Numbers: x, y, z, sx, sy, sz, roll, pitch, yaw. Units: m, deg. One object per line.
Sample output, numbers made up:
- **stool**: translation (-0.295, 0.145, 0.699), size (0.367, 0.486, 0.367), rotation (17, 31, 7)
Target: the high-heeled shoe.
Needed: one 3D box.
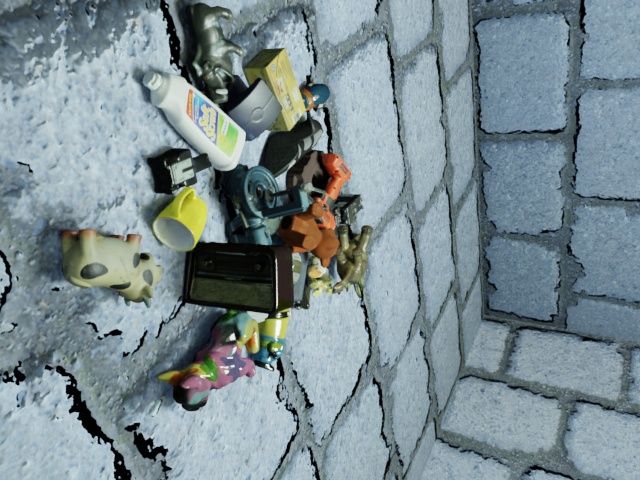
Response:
- **high-heeled shoe**: translation (-0.071, -0.223, 1.378), size (0.249, 0.086, 0.145), rotation (-57, 165, -19)

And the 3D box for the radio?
- **radio**: translation (-0.166, 0.072, 1.093), size (0.073, 0.230, 0.131), rotation (-1, 93, -64)

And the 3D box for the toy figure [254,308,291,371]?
- **toy figure**: translation (-0.125, 0.233, 1.354), size (0.089, 0.082, 0.180), rotation (34, 69, -60)

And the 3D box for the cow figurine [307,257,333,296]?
- **cow figurine**: translation (-0.003, 0.088, 1.514), size (0.167, 0.068, 0.098), rotation (75, 5, -61)

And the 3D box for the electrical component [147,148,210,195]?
- **electrical component**: translation (-0.271, -0.141, 1.043), size (0.119, 0.048, 0.074), rotation (-44, 133, -49)

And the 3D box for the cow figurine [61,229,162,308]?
- **cow figurine**: translation (-0.346, 0.051, 0.917), size (0.194, 0.086, 0.127), rotation (14, 78, -63)

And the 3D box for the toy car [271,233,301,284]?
- **toy car**: translation (-0.097, 0.067, 1.344), size (0.109, 0.103, 0.161), rotation (29, 73, -60)

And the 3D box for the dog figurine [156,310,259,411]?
- **dog figurine**: translation (-0.235, 0.253, 1.140), size (0.219, 0.109, 0.191), rotation (-3, 100, -58)

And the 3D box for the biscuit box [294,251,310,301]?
- **biscuit box**: translation (-0.072, 0.061, 1.426), size (0.062, 0.059, 0.202), rotation (18, 80, -64)

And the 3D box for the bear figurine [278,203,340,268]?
- **bear figurine**: translation (-0.005, -0.005, 1.328), size (0.195, 0.132, 0.120), rotation (30, 71, -40)

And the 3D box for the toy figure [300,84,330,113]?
- **toy figure**: translation (-0.030, -0.368, 1.409), size (0.154, 0.064, 0.057), rotation (-39, 167, -45)

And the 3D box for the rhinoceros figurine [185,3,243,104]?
- **rhinoceros figurine**: translation (-0.213, -0.369, 1.068), size (0.112, 0.073, 0.190), rotation (-41, 130, -51)

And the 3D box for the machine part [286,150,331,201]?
- **machine part**: translation (-0.023, -0.160, 1.470), size (0.179, 0.056, 0.179), rotation (-19, 112, -56)

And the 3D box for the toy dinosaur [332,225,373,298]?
- **toy dinosaur**: translation (0.098, 0.053, 1.621), size (0.471, 0.105, 0.198), rotation (-58, 154, -60)

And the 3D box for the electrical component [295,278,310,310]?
- **electrical component**: translation (-0.055, 0.146, 1.498), size (0.078, 0.045, 0.102), rotation (-92, 170, -52)

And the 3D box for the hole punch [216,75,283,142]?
- **hole punch**: translation (-0.154, -0.287, 1.180), size (0.142, 0.092, 0.116), rotation (49, 58, -57)

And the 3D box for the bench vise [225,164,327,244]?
- **bench vise**: translation (-0.112, -0.068, 1.168), size (0.129, 0.241, 0.223), rotation (-7, 87, -56)

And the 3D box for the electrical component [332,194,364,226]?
- **electrical component**: translation (0.049, -0.086, 1.553), size (0.134, 0.115, 0.058), rotation (-43, 128, -49)

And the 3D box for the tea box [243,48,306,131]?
- **tea box**: translation (-0.104, -0.353, 1.270), size (0.098, 0.068, 0.169), rotation (-58, 141, -38)
